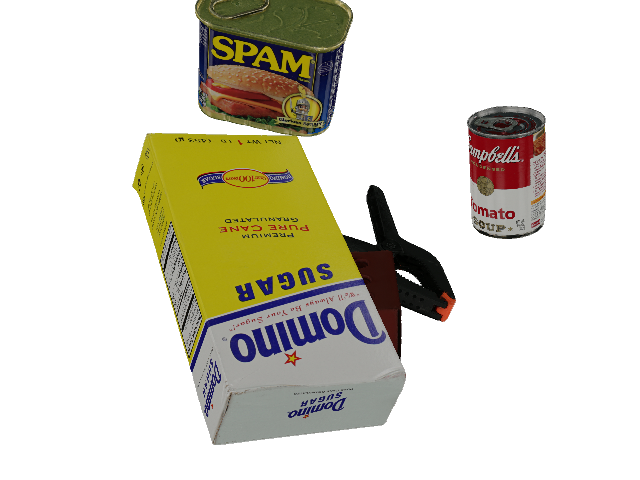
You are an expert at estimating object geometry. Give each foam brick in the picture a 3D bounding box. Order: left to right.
[{"bbox_3d":[0.030,0.049,0.779,0.053,0.051,0.078,-4,32,-1],"label":"foam brick"}]

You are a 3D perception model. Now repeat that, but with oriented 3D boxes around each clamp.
[{"bbox_3d":[0.064,0.019,1.213,0.164,0.036,0.210,-17,50,-36],"label":"clamp"}]

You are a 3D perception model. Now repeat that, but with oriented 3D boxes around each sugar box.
[{"bbox_3d":[-0.031,0.017,0.547,0.093,0.048,0.176,-3,45,-25],"label":"sugar box"}]

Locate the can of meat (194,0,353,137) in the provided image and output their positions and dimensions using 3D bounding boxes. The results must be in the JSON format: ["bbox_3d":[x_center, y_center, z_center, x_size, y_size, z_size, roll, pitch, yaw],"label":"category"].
[{"bbox_3d":[-0.034,-0.123,0.731,0.102,0.057,0.084,13,-42,4],"label":"can of meat"}]

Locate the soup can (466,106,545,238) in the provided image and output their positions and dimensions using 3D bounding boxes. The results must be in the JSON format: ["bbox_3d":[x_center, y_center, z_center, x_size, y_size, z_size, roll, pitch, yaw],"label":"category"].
[{"bbox_3d":[0.167,-0.061,0.958,0.068,0.102,0.068,-5,28,2],"label":"soup can"}]
